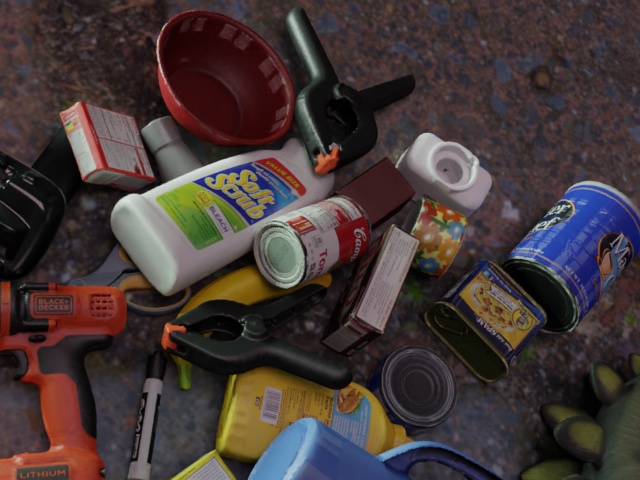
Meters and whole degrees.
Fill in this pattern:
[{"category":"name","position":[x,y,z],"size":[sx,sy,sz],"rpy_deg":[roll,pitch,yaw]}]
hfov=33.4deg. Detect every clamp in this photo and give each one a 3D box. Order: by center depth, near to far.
[{"category":"clamp","position":[-0.053,0.094,0.966],"size":[0.171,0.039,0.120],"rpy_deg":[-8,42,-22]},{"category":"clamp","position":[0.014,-0.152,1.119],"size":[0.164,0.036,0.209],"rpy_deg":[32,44,-11]}]

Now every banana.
[{"category":"banana","position":[-0.077,0.064,1.030],"size":[0.197,0.037,0.069],"rpy_deg":[-35,101,-27]}]

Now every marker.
[{"category":"marker","position":[-0.155,0.158,0.968],"size":[0.020,0.020,0.121],"rpy_deg":[13,64,-15]}]

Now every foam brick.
[{"category":"foam brick","position":[0.050,-0.040,1.108],"size":[0.078,0.053,0.051],"rpy_deg":[-35,83,-29]}]

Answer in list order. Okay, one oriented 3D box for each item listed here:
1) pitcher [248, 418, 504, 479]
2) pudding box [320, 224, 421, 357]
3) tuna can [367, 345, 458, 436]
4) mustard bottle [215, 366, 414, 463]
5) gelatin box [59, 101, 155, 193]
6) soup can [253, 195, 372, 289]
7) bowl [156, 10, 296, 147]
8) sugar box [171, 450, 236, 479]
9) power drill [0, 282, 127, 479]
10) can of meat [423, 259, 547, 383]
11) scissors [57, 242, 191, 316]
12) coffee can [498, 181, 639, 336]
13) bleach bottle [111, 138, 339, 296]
[{"category":"pitcher","position":[0.060,0.252,0.920],"size":[0.242,0.145,0.149],"rpy_deg":[37,41,-11]},{"category":"pudding box","position":[0.049,0.050,1.048],"size":[0.039,0.090,0.113],"rpy_deg":[27,62,-9]},{"category":"tuna can","position":[0.092,0.148,1.054],"size":[0.086,0.034,0.086],"rpy_deg":[8,65,-18]},{"category":"mustard bottle","position":[0.004,0.175,0.996],"size":[0.191,0.058,0.096],"rpy_deg":[17,63,-12]},{"category":"gelatin box","position":[-0.203,-0.088,1.024],"size":[0.089,0.030,0.073],"rpy_deg":[10,55,-65]},{"category":"soup can","position":[-0.007,0.001,1.028],"size":[0.102,0.069,0.068],"rpy_deg":[-22,76,-47]},{"category":"bowl","position":[-0.104,-0.152,1.085],"size":[0.161,0.055,0.162],"rpy_deg":[20,52,-27]},{"category":"sugar box","position":[-0.079,0.281,0.929],"size":[0.093,0.048,0.176],"rpy_deg":[-34,86,-29]},{"category":"power drill","position":[-0.256,0.126,0.916],"size":[0.184,0.057,0.187],"rpy_deg":[0,73,-17]},{"category":"can of meat","position":[0.172,0.081,1.099],"size":[0.102,0.058,0.083],"rpy_deg":[46,59,3]},{"category":"scissors","position":[-0.220,0.028,1.002],"size":[0.201,0.016,0.096],"rpy_deg":[6,65,-17]},{"category":"coffee can","position":[0.267,0.018,1.133],"size":[0.103,0.103,0.140],"rpy_deg":[46,61,3]},{"category":"bleach bottle","position":[-0.076,-0.044,1.052],"size":[0.250,0.068,0.102],"rpy_deg":[-33,81,-36]}]
